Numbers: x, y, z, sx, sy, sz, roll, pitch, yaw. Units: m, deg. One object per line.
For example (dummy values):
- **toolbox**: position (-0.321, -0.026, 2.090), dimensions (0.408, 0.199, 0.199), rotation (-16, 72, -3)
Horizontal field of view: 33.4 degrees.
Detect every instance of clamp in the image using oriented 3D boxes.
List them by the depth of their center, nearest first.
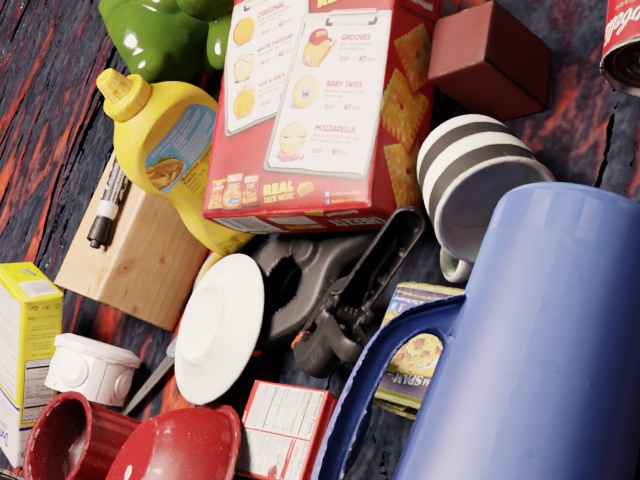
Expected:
- **clamp**: position (0.023, 0.044, 0.752), dimensions (0.120, 0.039, 0.172), rotation (-58, 8, -21)
- **clamp**: position (-0.006, 0.001, 0.856), dimensions (0.210, 0.036, 0.165), rotation (-51, 44, 15)

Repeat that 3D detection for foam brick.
- **foam brick**: position (0.122, -0.126, 0.766), dimensions (0.053, 0.078, 0.051), rotation (-11, 61, 43)

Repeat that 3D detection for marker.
- **marker**: position (-0.182, -0.049, 0.950), dimensions (0.020, 0.020, 0.121), rotation (-2, 67, 47)

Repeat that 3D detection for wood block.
- **wood block**: position (-0.151, -0.032, 0.994), dimensions (0.091, 0.090, 0.206), rotation (13, 78, 50)

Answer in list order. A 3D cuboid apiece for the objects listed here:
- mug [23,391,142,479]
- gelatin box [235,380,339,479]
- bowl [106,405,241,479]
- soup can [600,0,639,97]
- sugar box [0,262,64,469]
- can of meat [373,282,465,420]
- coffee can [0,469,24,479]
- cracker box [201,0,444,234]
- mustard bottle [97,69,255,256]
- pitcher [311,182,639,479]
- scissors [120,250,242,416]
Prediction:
- **mug**: position (-0.202, 0.190, 0.921), dimensions (0.117, 0.081, 0.093), rotation (-27, 50, 34)
- **gelatin box**: position (-0.023, 0.147, 0.796), dimensions (0.089, 0.030, 0.073), rotation (0, 66, 48)
- **bowl**: position (-0.126, 0.191, 0.822), dimensions (0.162, 0.055, 0.162), rotation (-48, 23, 28)
- **soup can**: position (0.219, -0.152, 0.686), dimensions (0.069, 0.068, 0.102), rotation (-11, 59, 43)
- **sugar box**: position (-0.285, 0.119, 1.028), dimensions (0.093, 0.048, 0.176), rotation (32, 122, 51)
- **can of meat**: position (0.080, 0.078, 0.706), dimensions (0.102, 0.057, 0.084), rotation (8, 71, 48)
- **coffee can**: position (-0.314, 0.292, 0.963), dimensions (0.140, 0.102, 0.103), rotation (-52, 40, 10)
- **cracker box**: position (0.004, -0.113, 0.810), dimensions (0.164, 0.072, 0.213), rotation (-3, 73, 39)
- **mustard bottle**: position (-0.114, -0.075, 0.891), dimensions (0.096, 0.191, 0.058), rotation (-51, 38, -6)
- **pitcher**: position (0.109, 0.090, 0.597), dimensions (0.145, 0.149, 0.242), rotation (3, 65, 42)
- **scissors**: position (-0.123, 0.079, 0.956), dimensions (0.202, 0.016, 0.096), rotation (-38, 42, 25)
